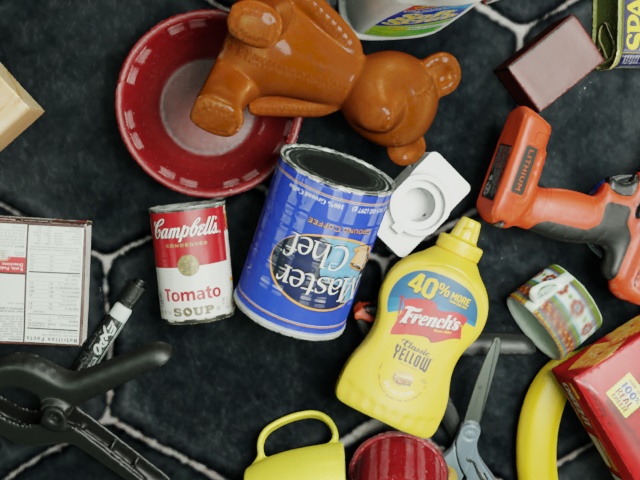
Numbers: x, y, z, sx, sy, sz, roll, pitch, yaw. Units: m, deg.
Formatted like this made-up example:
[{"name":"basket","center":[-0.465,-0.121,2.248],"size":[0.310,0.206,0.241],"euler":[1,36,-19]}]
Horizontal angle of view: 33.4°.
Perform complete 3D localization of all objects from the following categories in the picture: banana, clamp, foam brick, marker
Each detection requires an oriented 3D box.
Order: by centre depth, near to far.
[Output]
[{"name":"clamp","center":[-0.222,0.155,0.943],"size":[0.210,0.036,0.164],"euler":[3,118,9]},{"name":"marker","center":[-0.194,0.086,0.965],"size":[0.020,0.020,0.121],"euler":[33,91,-7]},{"name":"foam brick","center":[0.207,-0.159,0.968],"size":[0.078,0.053,0.051],"euler":[-39,97,0]},{"name":"clamp","center":[0.112,0.100,0.987],"size":[0.171,0.039,0.120],"euler":[40,90,-11]},{"name":"banana","center":[0.218,0.191,1.006],"size":[0.069,0.037,0.198],"euler":[10,94,-5]}]

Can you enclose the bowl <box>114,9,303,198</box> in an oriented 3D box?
[{"name":"bowl","center":[-0.097,-0.118,0.939],"size":[0.162,0.055,0.162],"euler":[0,94,-6]}]

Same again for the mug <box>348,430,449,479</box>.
[{"name":"mug","center":[0.070,0.241,0.952],"size":[0.093,0.081,0.117],"euler":[-1,108,5]}]

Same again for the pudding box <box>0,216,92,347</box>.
[{"name":"pudding box","center":[-0.251,0.037,0.946],"size":[0.090,0.039,0.113],"euler":[3,96,-7]}]

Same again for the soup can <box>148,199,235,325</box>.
[{"name":"soup can","center":[-0.113,0.018,0.944],"size":[0.068,0.068,0.102],"euler":[-6,96,-5]}]

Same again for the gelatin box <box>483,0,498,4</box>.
[{"name":"gelatin box","center":[0.182,-0.263,0.969],"size":[0.089,0.030,0.073],"euler":[-18,95,-4]}]

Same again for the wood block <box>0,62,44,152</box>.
[{"name":"wood block","center":[-0.345,-0.074,0.901],"size":[0.206,0.091,0.090],"euler":[-42,98,-1]}]

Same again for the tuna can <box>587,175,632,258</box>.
[{"name":"tuna can","center":[0.288,-0.019,0.997],"size":[0.086,0.034,0.086],"euler":[0,95,-6]}]

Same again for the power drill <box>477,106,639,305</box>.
[{"name":"power drill","center":[0.246,-0.052,0.939],"size":[0.187,0.057,0.184],"euler":[19,94,-9]}]

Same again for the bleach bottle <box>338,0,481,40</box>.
[{"name":"bleach bottle","center":[0.080,-0.206,0.851],"size":[0.102,0.251,0.068],"euler":[-3,95,-6]}]

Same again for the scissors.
[{"name":"scissors","center":[0.151,0.189,0.982],"size":[0.096,0.016,0.202],"euler":[26,109,-9]}]

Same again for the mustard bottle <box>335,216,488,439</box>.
[{"name":"mustard bottle","center":[0.093,0.069,0.935],"size":[0.096,0.058,0.191],"euler":[25,91,1]}]

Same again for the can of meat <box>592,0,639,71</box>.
[{"name":"can of meat","center":[0.299,-0.205,0.972],"size":[0.084,0.057,0.102],"euler":[-1,95,-9]}]

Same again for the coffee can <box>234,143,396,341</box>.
[{"name":"coffee can","center":[-0.006,0.001,0.917],"size":[0.102,0.103,0.140],"euler":[17,110,-7]}]

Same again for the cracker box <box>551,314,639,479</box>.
[{"name":"cracker box","center":[0.342,0.132,0.951],"size":[0.213,0.072,0.164],"euler":[-31,95,-4]}]
